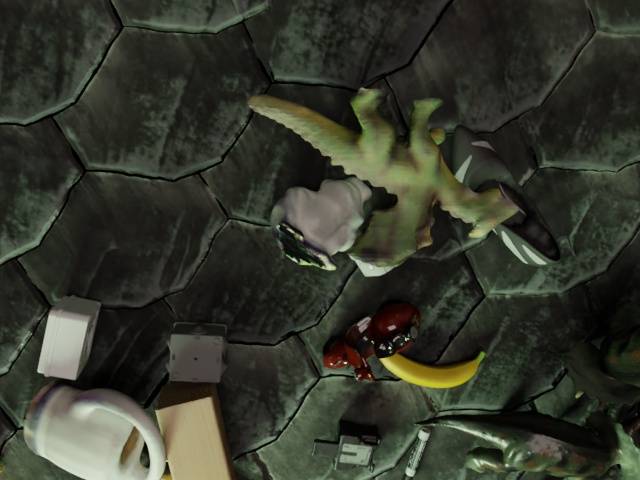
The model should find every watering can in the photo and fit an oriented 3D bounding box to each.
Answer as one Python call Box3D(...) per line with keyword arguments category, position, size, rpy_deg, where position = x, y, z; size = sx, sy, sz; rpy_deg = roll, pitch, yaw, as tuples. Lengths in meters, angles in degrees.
Box3D(category="watering can", position=(-0.356, 0.347, 0.836), size=(0.225, 0.106, 0.340), rpy_deg=(20, 126, 8))

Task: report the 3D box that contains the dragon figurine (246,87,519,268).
Box3D(category="dragon figurine", position=(0.092, -0.082, 0.756), size=(0.410, 0.121, 0.245), rpy_deg=(3, 80, -8))

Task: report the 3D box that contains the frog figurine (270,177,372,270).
Box3D(category="frog figurine", position=(0.002, -0.041, 0.821), size=(0.137, 0.120, 0.162), rpy_deg=(34, 61, -3))
